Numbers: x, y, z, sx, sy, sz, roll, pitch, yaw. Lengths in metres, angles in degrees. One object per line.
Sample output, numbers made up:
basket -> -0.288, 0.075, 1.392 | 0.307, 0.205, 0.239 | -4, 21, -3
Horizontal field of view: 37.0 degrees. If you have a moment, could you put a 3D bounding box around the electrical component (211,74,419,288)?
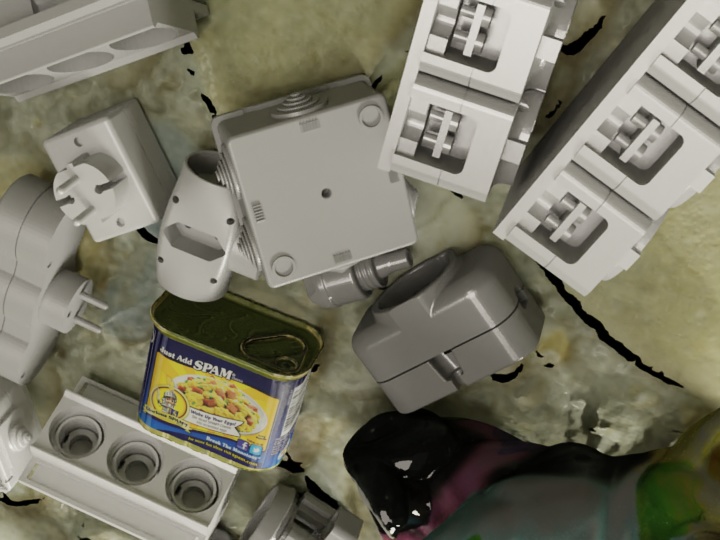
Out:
electrical component -> -0.022, -0.046, 0.564 | 0.100, 0.048, 0.099 | -18, 112, -8

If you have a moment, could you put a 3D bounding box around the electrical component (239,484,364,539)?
electrical component -> -0.043, 0.176, 0.697 | 0.057, 0.058, 0.078 | 34, 120, -5

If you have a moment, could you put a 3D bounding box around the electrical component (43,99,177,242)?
electrical component -> -0.146, -0.049, 0.604 | 0.047, 0.076, 0.065 | -16, 110, 23

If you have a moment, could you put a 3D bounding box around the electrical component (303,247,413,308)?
electrical component -> 0.000, 0.000, 0.609 | 0.061, 0.035, 0.035 | -15, 110, 21

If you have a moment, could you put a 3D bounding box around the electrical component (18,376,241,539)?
electrical component -> -0.145, 0.132, 0.698 | 0.121, 0.078, 0.063 | 24, 149, 4

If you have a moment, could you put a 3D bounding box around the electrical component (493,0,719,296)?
electrical component -> 0.137, -0.069, 0.502 | 0.062, 0.089, 0.150 | 36, 120, -3

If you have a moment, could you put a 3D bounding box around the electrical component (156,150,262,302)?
electrical component -> -0.071, -0.018, 0.616 | 0.079, 0.043, 0.077 | 22, 119, 3

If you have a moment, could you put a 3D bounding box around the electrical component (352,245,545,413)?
electrical component -> 0.046, 0.030, 0.599 | 0.095, 0.053, 0.059 | -29, 104, 27

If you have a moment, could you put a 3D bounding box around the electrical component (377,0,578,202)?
electrical component -> 0.066, -0.118, 0.499 | 0.062, 0.089, 0.150 | 20, 120, 7

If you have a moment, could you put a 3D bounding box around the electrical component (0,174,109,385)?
electrical component -> -0.190, 0.015, 0.664 | 0.074, 0.052, 0.138 | 25, 120, 3

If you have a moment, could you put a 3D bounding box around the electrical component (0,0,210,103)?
electrical component -> -0.154, -0.137, 0.570 | 0.121, 0.079, 0.063 | -14, 89, 22

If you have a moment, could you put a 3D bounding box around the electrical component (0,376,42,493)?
electrical component -> -0.258, 0.107, 0.725 | 0.096, 0.061, 0.061 | -2, 116, 18
